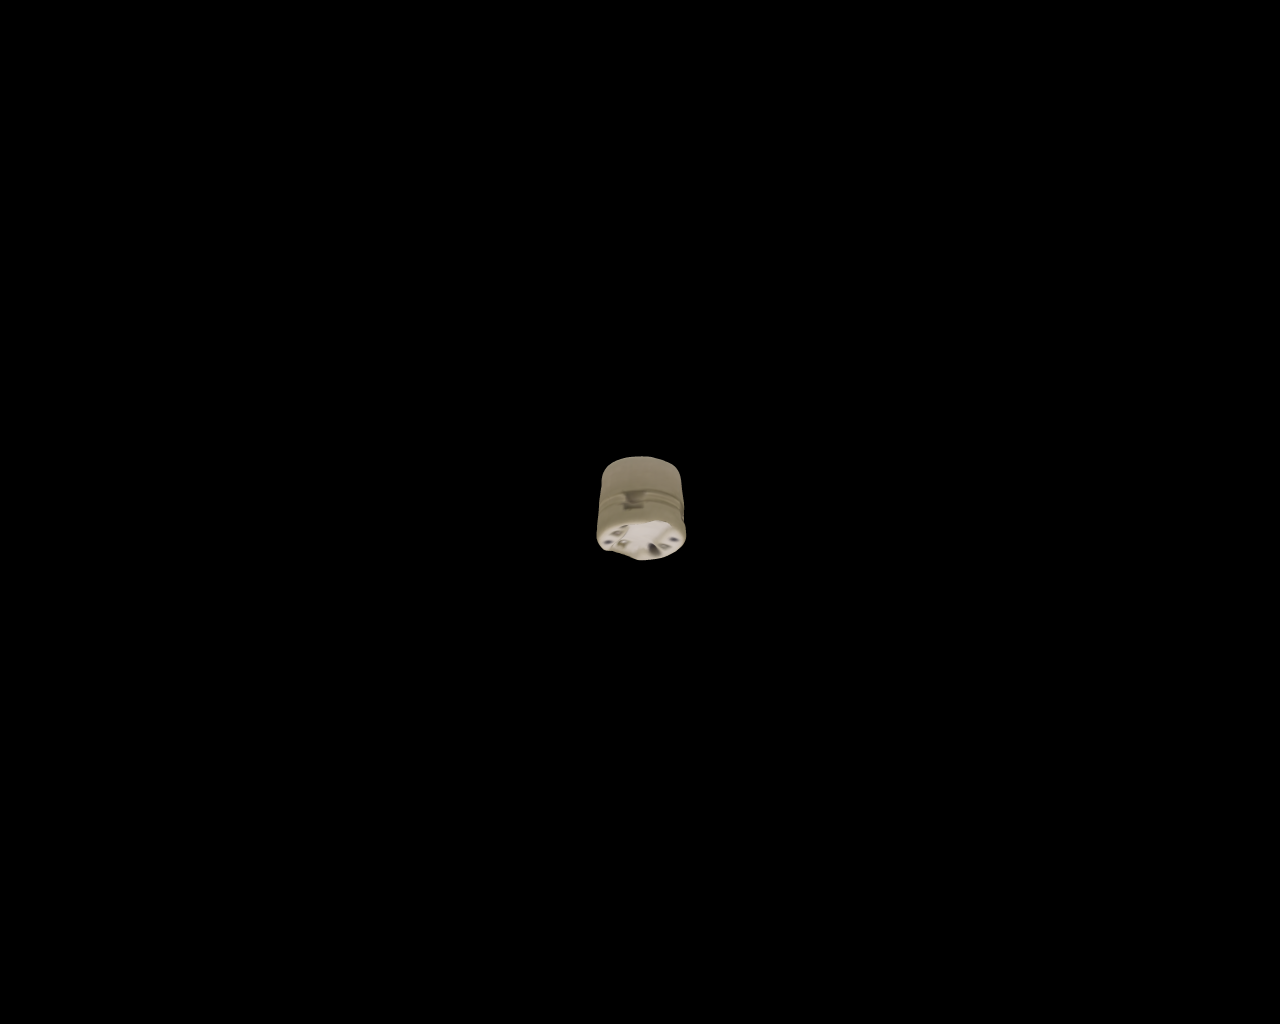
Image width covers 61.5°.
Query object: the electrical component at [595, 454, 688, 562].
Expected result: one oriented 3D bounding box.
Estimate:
[{"bbox_3d":[0.001,-0.003,0.650,0.055,0.047,0.055,0,-29,0],"label":"electrical component"}]
